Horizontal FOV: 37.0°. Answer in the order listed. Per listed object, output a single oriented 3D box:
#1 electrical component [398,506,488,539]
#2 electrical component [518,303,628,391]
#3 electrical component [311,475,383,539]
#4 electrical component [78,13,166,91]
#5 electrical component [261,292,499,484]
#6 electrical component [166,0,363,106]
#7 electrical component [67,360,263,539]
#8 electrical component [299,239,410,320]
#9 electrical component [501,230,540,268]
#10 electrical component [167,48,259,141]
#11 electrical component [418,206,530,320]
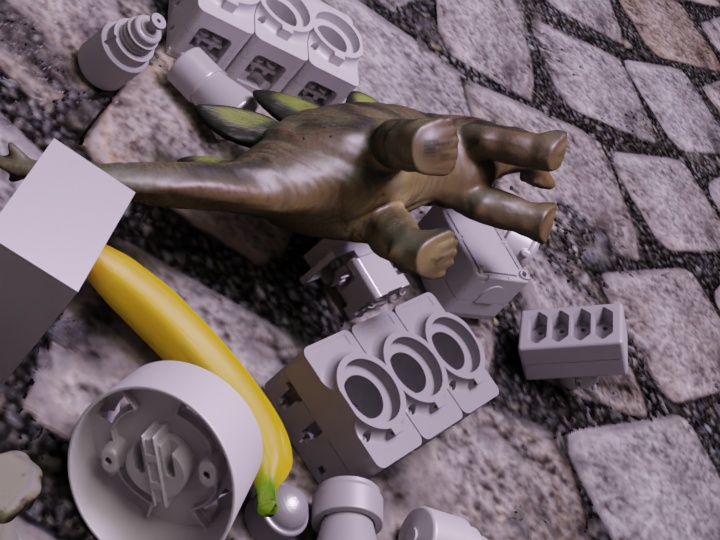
[{"bbox_3d":[0.061,0.181,0.702,0.078,0.040,0.040,24,44,-28],"label":"electrical component"},{"bbox_3d":[0.179,0.073,0.890,0.047,0.083,0.075,-75,153,-48],"label":"electrical component"},{"bbox_3d":[-0.008,0.159,0.652,0.045,0.045,0.055,26,42,-25],"label":"electrical component"},{"bbox_3d":[-0.165,-0.157,0.758,0.040,0.078,0.040,25,53,-39],"label":"electrical component"},{"bbox_3d":[0.019,0.080,0.733,0.150,0.062,0.089,-21,73,-50],"label":"electrical component"},{"bbox_3d":[-0.077,-0.196,0.884,0.150,0.062,0.089,21,45,-30],"label":"electrical component"},{"bbox_3d":[-0.103,0.101,0.573,0.099,0.099,0.064,44,31,-4],"label":"electrical component"},{"bbox_3d":[0.000,0.000,0.802,0.081,0.042,0.063,-20,74,-49],"label":"electrical component"},{"bbox_3d":[0.125,-0.031,0.947,0.062,0.048,0.048,30,40,-10],"label":"electrical component"},{"bbox_3d":[-0.114,-0.136,0.814,0.065,0.044,0.044,45,37,6],"label":"electrical component"},{"bbox_3d":[0.081,-0.010,0.877,0.062,0.061,0.096,7,45,-40],"label":"electrical component"}]
